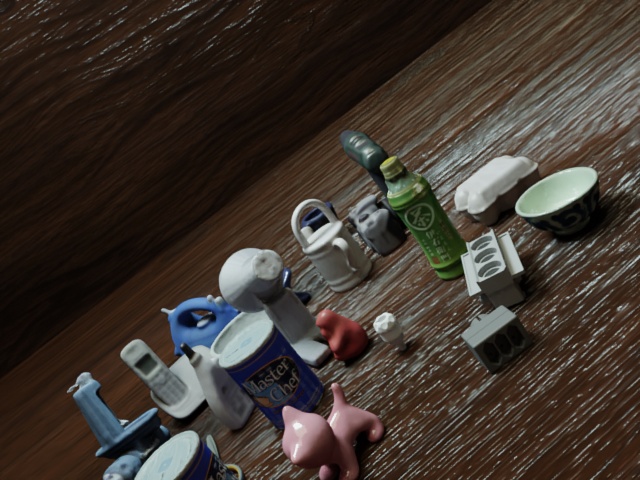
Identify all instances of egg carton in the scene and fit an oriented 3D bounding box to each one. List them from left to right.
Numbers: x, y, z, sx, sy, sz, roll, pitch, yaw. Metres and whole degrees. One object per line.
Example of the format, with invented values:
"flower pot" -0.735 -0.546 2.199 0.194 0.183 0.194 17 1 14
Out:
"egg carton" 0.320 -0.093 1.041 0.150 0.069 0.107 -38 17 -5

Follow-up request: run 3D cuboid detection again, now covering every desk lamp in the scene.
"desk lamp" -0.073 0.106 1.037 0.118 0.214 0.202 -44 19 -23

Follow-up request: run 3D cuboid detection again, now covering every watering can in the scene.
"watering can" 0.009 0.006 1.174 0.172 0.194 0.101 -17 26 47

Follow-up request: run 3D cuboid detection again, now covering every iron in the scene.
"iron" -0.253 0.183 1.312 0.257 0.142 0.119 -24 21 36

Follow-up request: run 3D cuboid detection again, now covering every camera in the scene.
"camera" 0.139 -0.053 1.235 0.137 0.101 0.143 -37 17 -2

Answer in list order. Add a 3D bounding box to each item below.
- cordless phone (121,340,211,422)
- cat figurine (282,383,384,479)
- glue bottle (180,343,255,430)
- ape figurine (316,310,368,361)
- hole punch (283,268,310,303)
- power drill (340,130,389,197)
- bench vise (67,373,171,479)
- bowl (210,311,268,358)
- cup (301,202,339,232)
"cordless phone" -0.286 0.248 1.129 0.148 0.185 0.094 -47 20 -29
"cat figurine" 0.005 0.236 0.703 0.067 0.118 0.128 -17 26 47
"glue bottle" -0.177 0.236 0.965 0.037 0.173 0.078 -24 21 35
"ape figurine" 0.028 0.150 0.930 0.076 0.092 0.078 -28 19 27
"hole punch" -0.093 0.121 1.247 0.101 0.091 0.108 -46 19 -28
"power drill" 0.131 -0.167 1.367 0.075 0.209 0.229 -37 17 0
"bench vise" -0.329 0.323 0.954 0.121 0.220 0.207 -41 18 -13
"bowl" -0.132 0.200 1.143 0.167 0.075 0.167 -33 17 12
"cup" 0.008 -0.025 1.429 0.091 0.095 0.118 -15 27 50
